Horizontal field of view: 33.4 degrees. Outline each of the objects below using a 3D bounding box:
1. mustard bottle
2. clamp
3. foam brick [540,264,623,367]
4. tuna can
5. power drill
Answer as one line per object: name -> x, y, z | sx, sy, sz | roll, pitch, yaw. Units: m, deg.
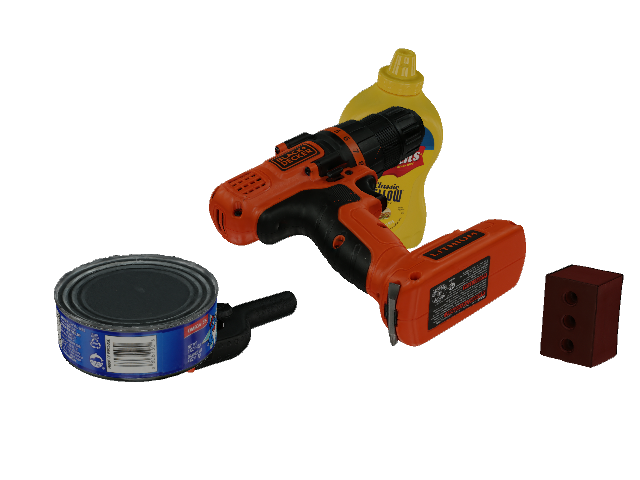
mustard bottle -> 0.062, -0.084, 0.982 | 0.096, 0.192, 0.058 | 5, 31, -6
clamp -> -0.108, 0.076, 1.036 | 0.120, 0.039, 0.171 | 7, 18, 22
foam brick -> 0.232, 0.066, 0.948 | 0.053, 0.078, 0.051 | 12, 19, 39
tuna can -> -0.097, 0.040, 0.569 | 0.086, 0.034, 0.086 | 2, 24, -1
power drill -> 0.045, -0.019, 0.721 | 0.184, 0.057, 0.188 | -29, 44, -27
